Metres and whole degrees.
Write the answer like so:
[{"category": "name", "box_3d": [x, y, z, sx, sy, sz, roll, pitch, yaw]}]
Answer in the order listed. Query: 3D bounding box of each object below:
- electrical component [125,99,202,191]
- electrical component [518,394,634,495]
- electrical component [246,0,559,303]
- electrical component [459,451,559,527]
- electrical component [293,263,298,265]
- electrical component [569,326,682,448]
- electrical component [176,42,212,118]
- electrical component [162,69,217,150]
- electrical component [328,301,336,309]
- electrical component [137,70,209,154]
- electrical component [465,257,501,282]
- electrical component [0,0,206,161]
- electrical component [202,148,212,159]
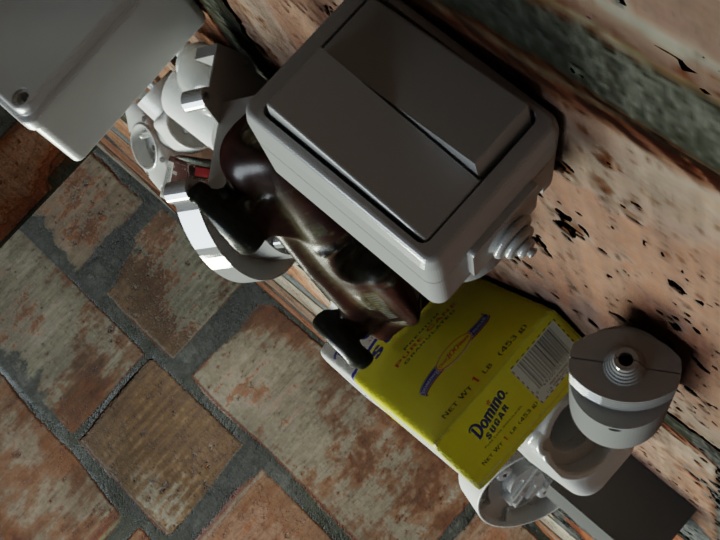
[{"category": "electrical component", "box_3d": [-0.164, -0.119, 0.942, 0.079, 0.044, 0.077, -31, 82, 51]}, {"category": "electrical component", "box_3d": [0.113, 0.084, 0.625, 0.095, 0.053, 0.059, 46, 173, -29]}, {"category": "electrical component", "box_3d": [0.019, -0.037, 0.346, 0.096, 0.061, 0.061, 40, 173, 15]}, {"category": "electrical component", "box_3d": [0.137, 0.175, 0.920, 0.099, 0.099, 0.064, 47, 178, -40]}, {"category": "electrical component", "box_3d": [-0.054, -0.034, 0.895, 0.048, 0.048, 0.062, 41, 167, 11]}, {"category": "electrical component", "box_3d": [0.109, 0.047, 0.449, 0.043, 0.043, 0.081, 40, 173, 20]}, {"category": "electrical component", "box_3d": [-0.090, -0.114, 0.617, 0.061, 0.035, 0.035, 48, 179, 39]}, {"category": "electrical component", "box_3d": [-0.080, -0.092, 0.658, 0.081, 0.043, 0.043, 38, 173, 29]}, {"category": "electrical component", "box_3d": [0.007, 0.034, 0.924, 0.050, 0.055, 0.089, 41, 174, 7]}, {"category": "electrical component", "box_3d": [-0.139, -0.123, 0.804, 0.079, 0.044, 0.077, 43, 174, -12]}, {"category": "electrical component", "box_3d": [0.033, -0.026, 0.434, 0.040, 0.040, 0.078, 37, 172, 36]}, {"category": "electrical component", "box_3d": [-0.159, -0.133, 0.574, 0.109, 0.108, 0.056, 39, 176, 28]}, {"category": "electrical component", "box_3d": [-0.156, -0.105, 1.032, 0.077, 0.043, 0.079, 47, 172, -36]}]
